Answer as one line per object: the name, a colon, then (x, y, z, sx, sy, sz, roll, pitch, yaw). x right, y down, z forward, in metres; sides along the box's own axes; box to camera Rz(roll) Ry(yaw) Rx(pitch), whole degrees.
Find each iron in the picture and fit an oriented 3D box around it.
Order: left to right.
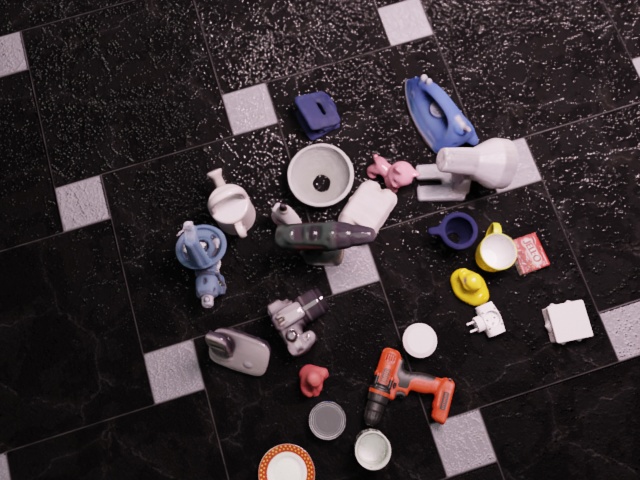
iron: (0.299, -0.339, 1.457, 0.119, 0.141, 0.258, -33, 79, -7)

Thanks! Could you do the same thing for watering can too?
watering can: (-0.222, -0.089, 1.377, 0.172, 0.194, 0.101, 42, 81, 10)

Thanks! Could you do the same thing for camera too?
camera: (-0.040, 0.186, 1.359, 0.137, 0.101, 0.143, -31, 78, -6)

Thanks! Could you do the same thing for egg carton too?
egg carton: (0.118, -0.074, 1.434, 0.107, 0.069, 0.150, 31, 79, 8)

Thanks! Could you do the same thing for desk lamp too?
desk lamp: (0.347, -0.166, 1.379, 0.203, 0.213, 0.118, -3, 77, 0)

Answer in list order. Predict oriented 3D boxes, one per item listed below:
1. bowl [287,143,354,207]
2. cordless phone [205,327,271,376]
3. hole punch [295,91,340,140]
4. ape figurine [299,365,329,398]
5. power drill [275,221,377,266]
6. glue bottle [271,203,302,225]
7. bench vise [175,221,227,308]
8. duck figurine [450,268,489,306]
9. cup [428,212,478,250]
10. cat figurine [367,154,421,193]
bowl: (0.002, -0.154, 1.452, 0.167, 0.075, 0.167, 0, 77, 1)
cordless phone: (-0.189, 0.251, 1.302, 0.147, 0.185, 0.094, 15, 77, 4)
hole punch: (-0.006, -0.332, 1.485, 0.101, 0.091, 0.108, -28, 78, -6)
ape figurine: (-0.015, 0.324, 1.331, 0.078, 0.092, 0.076, -30, 78, -6)
power drill: (0.012, 0.005, 1.346, 0.229, 0.208, 0.075, 1, 77, 1)
glue bottle: (-0.085, -0.060, 1.380, 0.078, 0.173, 0.037, 30, 79, 8)
bench vise: (-0.266, 0.044, 1.334, 0.121, 0.220, 0.207, -26, 78, -5)
duck figurine: (0.367, 0.109, 1.380, 0.077, 0.086, 0.104, -41, 79, -8)
cup: (0.318, -0.013, 1.405, 0.117, 0.095, 0.092, -1, 77, 1)
cat figurine: (0.183, -0.173, 1.432, 0.127, 0.118, 0.067, 36, 80, 9)
